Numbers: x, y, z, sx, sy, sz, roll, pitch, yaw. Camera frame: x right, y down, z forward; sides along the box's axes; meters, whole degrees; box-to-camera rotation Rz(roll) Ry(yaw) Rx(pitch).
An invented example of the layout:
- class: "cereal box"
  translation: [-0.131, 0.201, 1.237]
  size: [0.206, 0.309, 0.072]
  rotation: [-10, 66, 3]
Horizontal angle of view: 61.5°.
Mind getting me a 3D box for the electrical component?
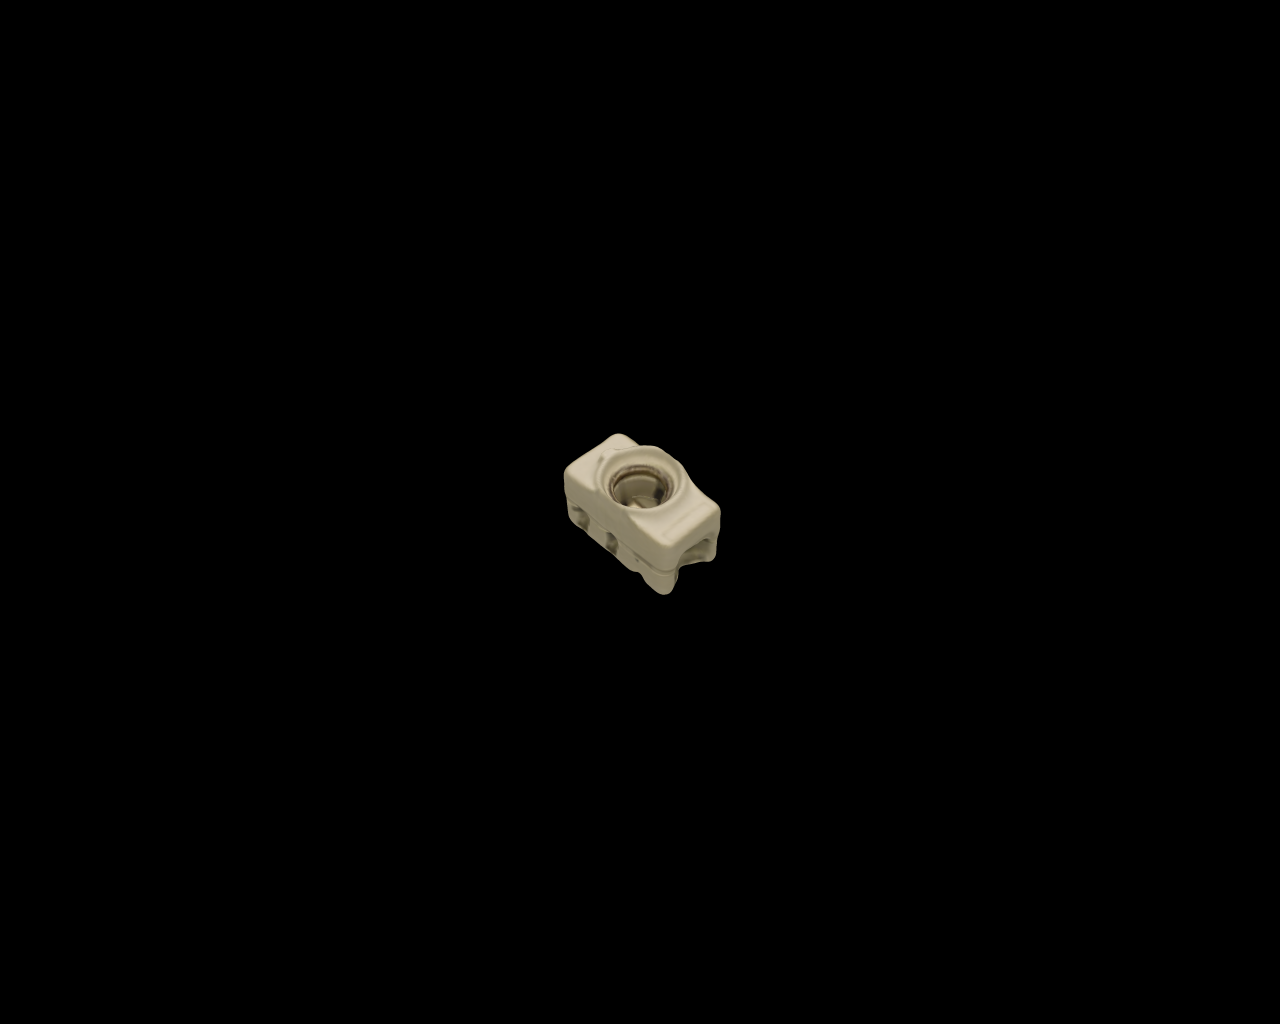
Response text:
- class: "electrical component"
  translation: [0.001, -0.003, 0.650]
  size: [0.050, 0.055, 0.089]
  rotation: [-36, 58, -27]
